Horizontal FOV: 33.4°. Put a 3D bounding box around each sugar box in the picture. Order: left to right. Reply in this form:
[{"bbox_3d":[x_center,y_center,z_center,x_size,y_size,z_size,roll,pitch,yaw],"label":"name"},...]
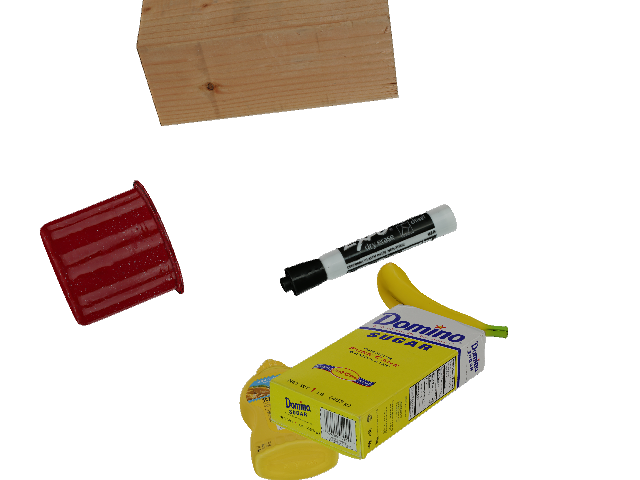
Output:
[{"bbox_3d":[0.050,0.109,0.873,0.093,0.048,0.175,17,31,36],"label":"sugar box"}]

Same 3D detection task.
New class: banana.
[{"bbox_3d":[0.108,0.069,1.135,0.069,0.037,0.198,4,19,-37],"label":"banana"}]

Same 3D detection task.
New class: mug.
[{"bbox_3d":[-0.162,0.010,0.809,0.081,0.093,0.117,-23,20,-15],"label":"mug"}]

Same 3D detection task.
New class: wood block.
[{"bbox_3d":[-0.042,-0.169,0.910,0.206,0.090,0.091,-6,-43,5],"label":"wood block"}]

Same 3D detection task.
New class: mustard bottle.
[{"bbox_3d":[-0.044,0.198,1.248,0.096,0.058,0.192,-8,29,-9],"label":"mustard bottle"}]

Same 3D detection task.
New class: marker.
[{"bbox_3d":[0.031,0.007,0.689,0.121,0.020,0.020,-22,4,-11],"label":"marker"}]
